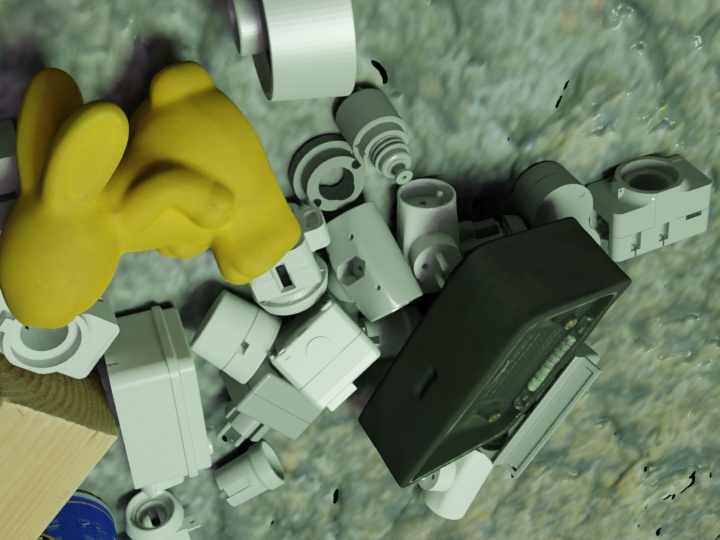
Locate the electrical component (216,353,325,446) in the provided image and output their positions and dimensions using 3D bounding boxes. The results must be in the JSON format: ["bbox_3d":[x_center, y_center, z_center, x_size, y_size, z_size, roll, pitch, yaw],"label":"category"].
[{"bbox_3d":[-0.080,0.107,0.839,0.076,0.047,0.066,-47,128,10],"label":"electrical component"}]

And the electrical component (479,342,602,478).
[{"bbox_3d":[0.151,0.108,0.940,0.063,0.079,0.121,7,122,-55],"label":"electrical component"}]

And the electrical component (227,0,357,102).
[{"bbox_3d":[-0.045,-0.152,0.636,0.060,0.108,0.108,-12,128,-10],"label":"electrical component"}]

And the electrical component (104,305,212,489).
[{"bbox_3d":[-0.148,0.091,0.777,0.057,0.078,0.113,-13,128,-14],"label":"electrical component"}]

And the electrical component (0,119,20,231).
[{"bbox_3d":[-0.246,-0.053,0.644,0.089,0.050,0.055,-17,129,-14],"label":"electrical component"}]

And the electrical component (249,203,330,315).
[{"bbox_3d":[-0.056,-0.006,0.764,0.078,0.058,0.057,-18,131,3],"label":"electrical component"}]

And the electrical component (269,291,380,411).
[{"bbox_3d":[-0.027,0.059,0.801,0.062,0.096,0.061,-43,99,-1],"label":"electrical component"}]

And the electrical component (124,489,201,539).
[{"bbox_3d":[-0.165,0.210,0.875,0.066,0.048,0.055,-18,136,-13],"label":"electrical component"}]

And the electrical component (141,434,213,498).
[{"bbox_3d":[-0.146,0.146,0.839,0.062,0.048,0.048,-19,129,-21],"label":"electrical component"}]

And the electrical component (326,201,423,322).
[{"bbox_3d":[0.000,0.000,0.792,0.043,0.077,0.079,-24,174,-37],"label":"electrical component"}]

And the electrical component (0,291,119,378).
[{"bbox_3d":[-0.213,0.030,0.716,0.089,0.055,0.050,27,108,-37],"label":"electrical component"}]

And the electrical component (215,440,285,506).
[{"bbox_3d":[-0.091,0.168,0.885,0.046,0.040,0.040,-30,131,4],"label":"electrical component"}]

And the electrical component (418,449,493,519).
[{"bbox_3d":[0.077,0.181,0.971,0.079,0.044,0.077,11,117,-31],"label":"electrical component"}]

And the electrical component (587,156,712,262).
[{"bbox_3d":[0.234,-0.054,0.874,0.089,0.050,0.055,-19,129,-13],"label":"electrical component"}]

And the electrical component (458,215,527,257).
[{"bbox_3d":[0.103,-0.015,0.842,0.055,0.048,0.066,-16,129,-4],"label":"electrical component"}]

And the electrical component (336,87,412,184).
[{"bbox_3d":[0.014,-0.089,0.730,0.040,0.078,0.040,-19,144,-15],"label":"electrical component"}]

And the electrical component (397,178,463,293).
[{"bbox_3d":[0.053,-0.015,0.796,0.043,0.079,0.077,-8,126,-9],"label":"electrical component"}]

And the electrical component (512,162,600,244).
[{"bbox_3d":[0.168,-0.013,0.856,0.052,0.073,0.138,-26,130,-7],"label":"electrical component"}]

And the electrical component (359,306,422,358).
[{"bbox_3d":[0.025,0.051,0.858,0.046,0.040,0.040,-8,126,-13],"label":"electrical component"}]

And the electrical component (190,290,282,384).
[{"bbox_3d":[-0.091,0.047,0.781,0.047,0.055,0.055,32,108,-11],"label":"electrical component"}]
